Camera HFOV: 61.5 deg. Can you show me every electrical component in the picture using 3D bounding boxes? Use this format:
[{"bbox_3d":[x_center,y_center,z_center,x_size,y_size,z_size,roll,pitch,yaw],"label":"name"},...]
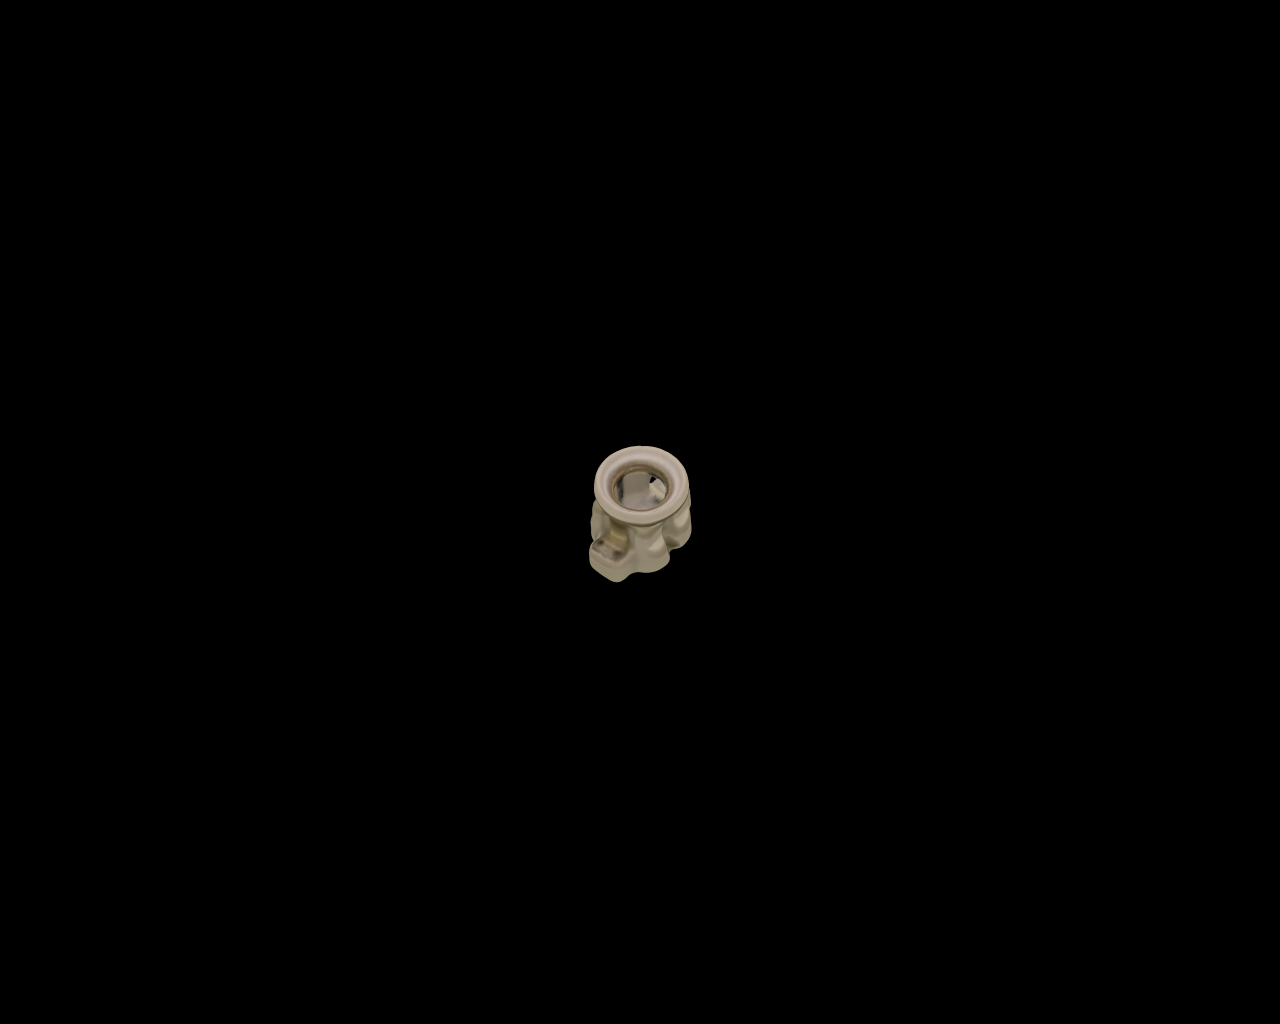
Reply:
[{"bbox_3d":[0.001,-0.003,0.650,0.058,0.078,0.056,32,-32,22],"label":"electrical component"}]
